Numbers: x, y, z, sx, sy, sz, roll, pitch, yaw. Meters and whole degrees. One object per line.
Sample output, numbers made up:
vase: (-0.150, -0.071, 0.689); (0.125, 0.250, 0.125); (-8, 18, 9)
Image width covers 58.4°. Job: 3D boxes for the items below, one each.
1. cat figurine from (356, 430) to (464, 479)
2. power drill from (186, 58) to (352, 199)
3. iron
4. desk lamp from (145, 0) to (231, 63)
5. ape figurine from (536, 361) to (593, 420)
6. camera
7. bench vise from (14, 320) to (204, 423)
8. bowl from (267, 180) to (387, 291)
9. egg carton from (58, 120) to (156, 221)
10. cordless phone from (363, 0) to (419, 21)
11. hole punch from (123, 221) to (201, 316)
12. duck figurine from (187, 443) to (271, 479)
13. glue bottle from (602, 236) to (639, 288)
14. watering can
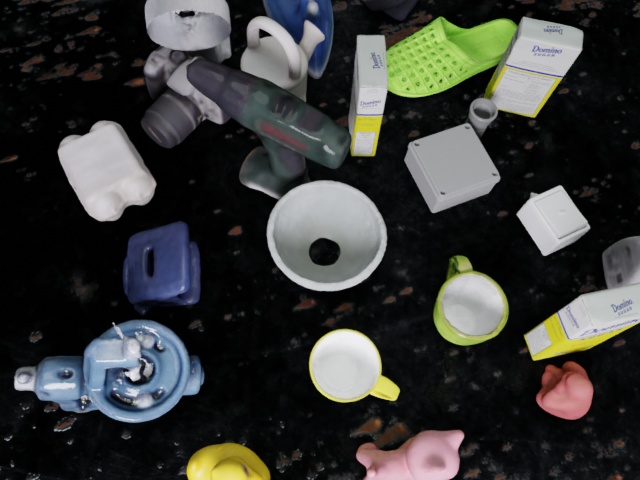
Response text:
cat figurine: (0.113, 0.271, 0.696); (0.128, 0.118, 0.067); (-9, 68, -7)
power drill: (-0.071, -0.143, 0.804); (0.229, 0.208, 0.076); (22, 68, 5)
iron: (-0.029, -0.416, 0.955); (0.119, 0.141, 0.258); (-13, 69, -9)
desk lamp: (-0.200, -0.361, 0.882); (0.118, 0.213, 0.203); (-7, 68, -6)
ape figurine: (0.329, 0.198, 0.755); (0.078, 0.092, 0.076); (-23, 71, -12)
camera: (-0.223, -0.222, 0.884); (0.143, 0.101, 0.137); (34, 70, 10)
bench vise: (-0.249, 0.161, 0.661); (0.207, 0.220, 0.121); (-20, 70, -11)
bowl: (0.008, 0.003, 0.822); (0.167, 0.075, 0.167); (1, 68, -3)
egg carton: (-0.316, -0.103, 0.846); (0.107, 0.069, 0.150); (-31, 73, -15)
cordless phone: (0.145, -0.487, 0.972); (0.094, 0.185, 0.148); (28, 69, 8)
hole punch: (-0.219, 0.038, 0.783); (0.101, 0.091, 0.108); (-5, 68, -6)
duck figurine: (-0.112, 0.285, 0.692); (0.104, 0.086, 0.077); (17, 68, 3)
glue bottle: (0.452, 0.020, 0.792); (0.037, 0.173, 0.078); (3, 67, -2)
watering can: (-0.065, -0.262, 0.861); (0.101, 0.194, 0.173); (20, 68, 5)
